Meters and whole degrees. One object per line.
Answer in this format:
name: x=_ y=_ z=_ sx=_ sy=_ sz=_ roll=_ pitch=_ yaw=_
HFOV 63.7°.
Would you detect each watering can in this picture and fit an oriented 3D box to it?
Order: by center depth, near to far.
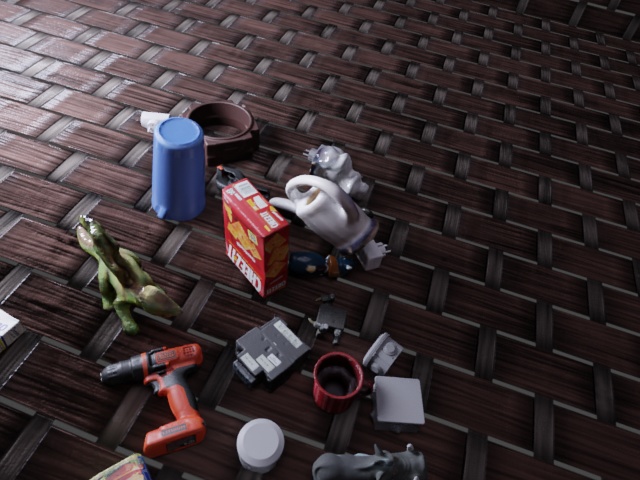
watering can: x=0.004 y=-0.061 z=1.206 sx=0.223 sy=0.346 sz=0.105 roll=41 pitch=72 yaw=-14

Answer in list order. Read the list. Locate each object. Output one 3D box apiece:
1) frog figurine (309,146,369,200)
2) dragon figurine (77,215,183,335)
frog figurine: x=0.058 y=-0.179 z=1.368 sx=0.159 sy=0.134 sz=0.125 roll=15 pitch=57 yaw=1
dragon figurine: x=-0.410 y=0.035 z=1.023 sx=0.414 sy=0.237 sz=0.124 roll=39 pitch=57 yaw=22
